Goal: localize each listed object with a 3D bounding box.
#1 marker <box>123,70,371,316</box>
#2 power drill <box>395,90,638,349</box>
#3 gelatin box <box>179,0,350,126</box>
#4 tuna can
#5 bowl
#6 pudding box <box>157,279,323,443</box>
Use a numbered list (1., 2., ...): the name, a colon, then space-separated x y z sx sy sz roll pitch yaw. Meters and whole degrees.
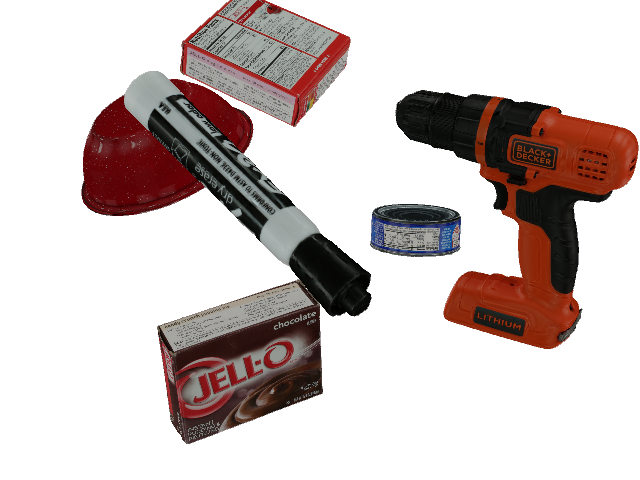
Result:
1. marker: -0.026 -0.017 0.367 0.121 0.020 0.020 44 22 25
2. power drill: 0.139 -0.019 0.821 0.185 0.188 0.057 17 34 26
3. gelatin box: -0.036 -0.121 0.700 0.089 0.030 0.073 26 49 13
4. tuna can: 0.090 -0.011 1.013 0.086 0.034 0.086 1 13 0
5. bowl: -0.142 -0.090 0.909 0.162 0.055 0.162 -17 34 11
6. pudding box: -0.055 0.086 0.761 0.113 0.090 0.039 -19 42 -21
